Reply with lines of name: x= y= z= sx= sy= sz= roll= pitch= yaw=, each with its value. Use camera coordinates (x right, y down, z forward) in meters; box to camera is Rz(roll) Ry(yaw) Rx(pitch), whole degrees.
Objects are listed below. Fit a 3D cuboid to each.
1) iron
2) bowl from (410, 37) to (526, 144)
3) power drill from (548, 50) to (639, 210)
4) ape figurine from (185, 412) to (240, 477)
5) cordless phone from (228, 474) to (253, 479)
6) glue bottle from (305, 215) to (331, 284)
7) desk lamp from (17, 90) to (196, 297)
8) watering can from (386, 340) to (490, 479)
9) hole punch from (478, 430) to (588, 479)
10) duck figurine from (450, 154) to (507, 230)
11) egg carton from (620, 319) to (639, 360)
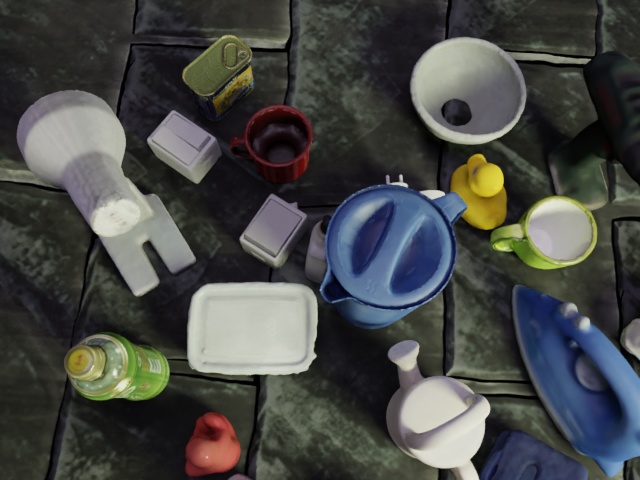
iron: x=0.333 y=0.155 z=0.705 sx=0.119 sy=0.141 sz=0.258 roll=-29 pitch=76 yaw=-8
bowl: x=0.209 y=-0.206 z=0.841 sx=0.167 sy=0.075 sz=0.167 roll=0 pitch=74 yaw=-1
power drill: x=0.381 y=-0.114 z=0.748 sx=0.075 sy=0.208 sz=0.229 roll=-8 pitch=74 yaw=-3
ape figurine: x=-0.137 y=0.253 z=0.695 sx=0.076 sy=0.092 sz=0.078 roll=38 pitch=77 yaw=10
cordless phone: x=-0.102 y=0.343 z=0.622 sx=0.094 sy=0.185 sz=0.148 roll=25 pitch=75 yaw=7
glue bottle: x=0.007 y=0.003 z=0.727 sx=0.037 sy=0.173 sz=0.078 roll=21 pitch=75 yaw=5
desk lamp: x=-0.261 y=-0.056 z=0.718 sx=0.118 sy=0.213 sz=0.203 roll=-33 pitch=77 yaw=-9
watering can: x=0.131 y=0.203 z=0.661 sx=0.172 sy=0.194 sz=0.101 roll=40 pitch=77 yaw=10
hole punch: x=0.248 y=0.296 z=0.690 sx=0.101 sy=0.091 sz=0.109 roll=31 pitch=76 yaw=8
duck figurine: x=0.229 y=-0.071 z=0.797 sx=0.077 sy=0.086 sz=0.104 roll=-19 pitch=75 yaw=-6
egg carton: x=0.475 y=0.149 z=0.747 sx=0.107 sy=0.069 sz=0.150 roll=-40 pitch=78 yaw=-11
